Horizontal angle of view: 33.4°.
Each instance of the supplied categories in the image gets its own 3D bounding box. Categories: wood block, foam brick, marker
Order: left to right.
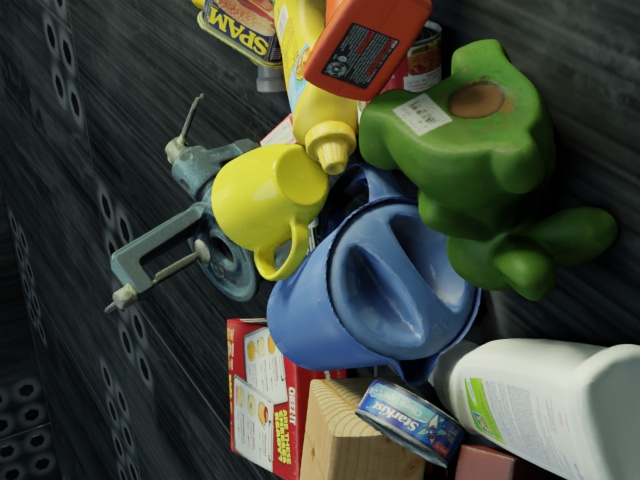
[{"bbox_3d":[-0.007,0.001,1.122,0.020,0.020,0.121,30,132,58],"label":"marker"},{"bbox_3d":[0.033,0.237,0.973,0.091,0.090,0.206,-117,30,-61],"label":"wood block"},{"bbox_3d":[0.137,0.203,0.826,0.051,0.052,0.078,5,82,45],"label":"foam brick"}]

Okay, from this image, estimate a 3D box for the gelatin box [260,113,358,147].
[{"bbox_3d":[-0.006,-0.099,0.985,0.089,0.073,0.030,-31,76,66],"label":"gelatin box"}]

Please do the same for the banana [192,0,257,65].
[{"bbox_3d":[-0.096,-0.236,1.135,0.198,0.037,0.070,53,149,38],"label":"banana"}]

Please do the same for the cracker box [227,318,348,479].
[{"bbox_3d":[-0.039,0.176,1.213,0.214,0.072,0.164,178,90,-66],"label":"cracker box"}]

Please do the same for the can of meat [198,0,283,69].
[{"bbox_3d":[-0.060,-0.225,1.007,0.102,0.057,0.084,34,141,11],"label":"can of meat"}]

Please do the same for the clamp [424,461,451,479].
[{"bbox_3d":[0.118,0.304,0.951,0.164,0.036,0.210,7,-110,-73],"label":"clamp"}]

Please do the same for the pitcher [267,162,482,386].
[{"bbox_3d":[0.031,0.042,0.944,0.145,0.149,0.243,36,160,-8],"label":"pitcher"}]

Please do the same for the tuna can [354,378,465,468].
[{"bbox_3d":[0.072,0.146,0.854,0.086,0.033,0.086,30,168,7],"label":"tuna can"}]

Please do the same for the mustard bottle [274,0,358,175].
[{"bbox_3d":[0.000,-0.136,0.896,0.096,0.058,0.191,113,154,-54],"label":"mustard bottle"}]

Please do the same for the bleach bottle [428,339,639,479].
[{"bbox_3d":[0.150,0.112,0.797,0.251,0.068,0.102,9,118,66],"label":"bleach bottle"}]

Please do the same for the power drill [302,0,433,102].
[{"bbox_3d":[0.040,-0.203,0.735,0.185,0.057,0.187,124,158,-47],"label":"power drill"}]

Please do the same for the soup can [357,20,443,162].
[{"bbox_3d":[0.062,-0.115,0.832,0.069,0.068,0.102,39,140,52],"label":"soup can"}]
